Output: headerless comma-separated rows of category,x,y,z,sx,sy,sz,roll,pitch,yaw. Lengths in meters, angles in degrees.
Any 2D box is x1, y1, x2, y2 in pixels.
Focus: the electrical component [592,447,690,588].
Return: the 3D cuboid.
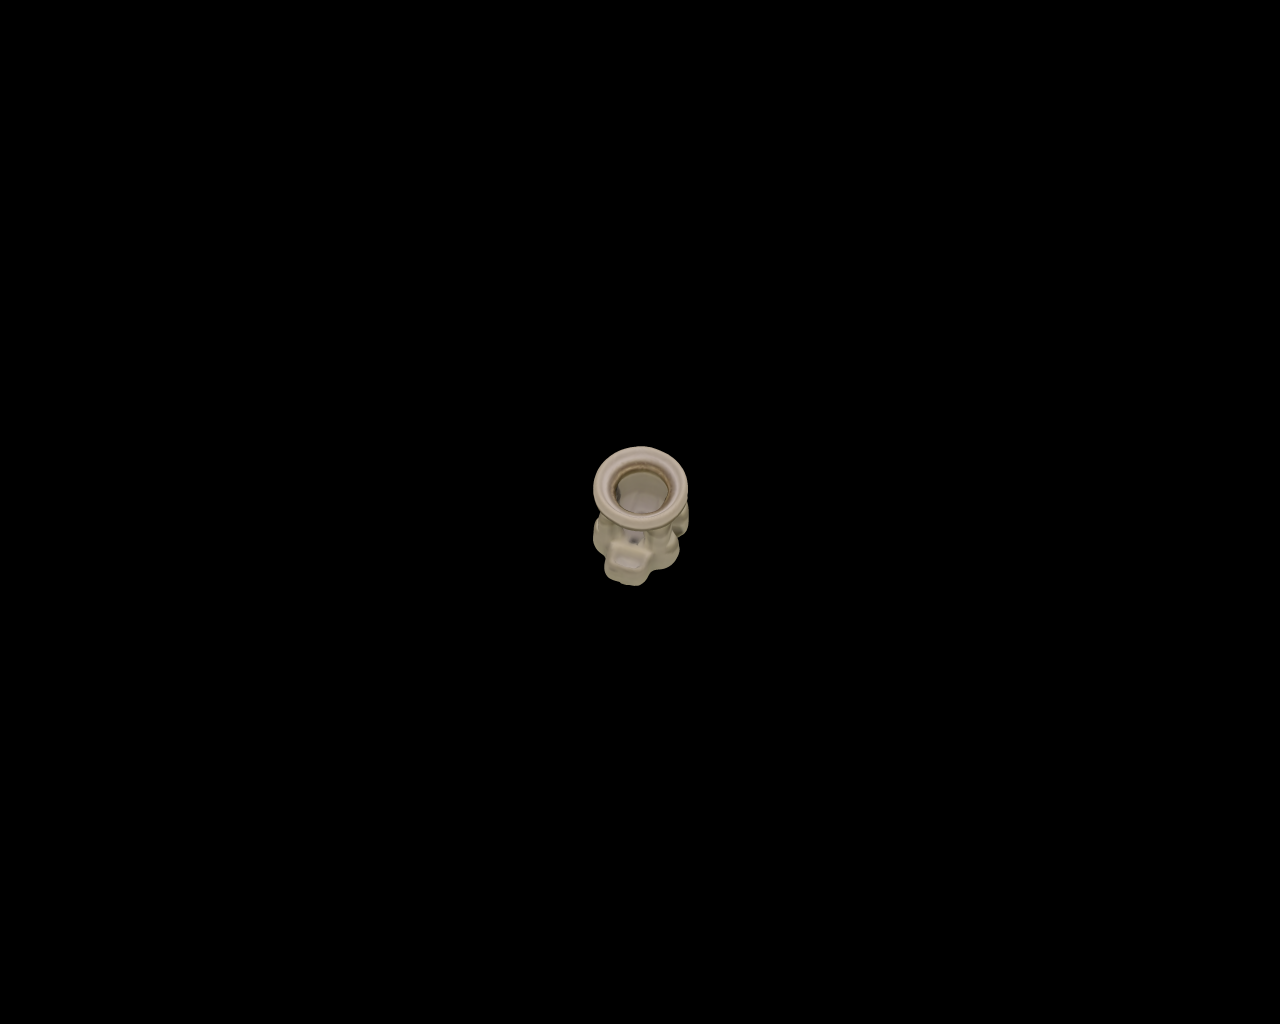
electrical component,0.001,-0.003,0.650,0.058,0.078,0.056,15,-32,9
